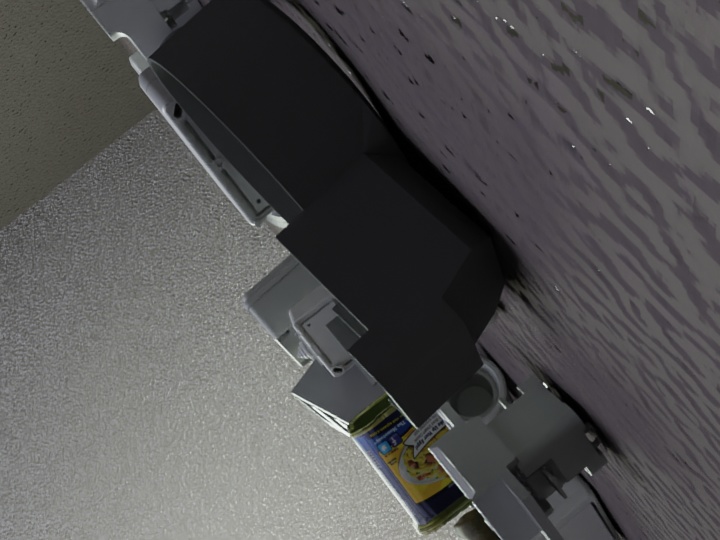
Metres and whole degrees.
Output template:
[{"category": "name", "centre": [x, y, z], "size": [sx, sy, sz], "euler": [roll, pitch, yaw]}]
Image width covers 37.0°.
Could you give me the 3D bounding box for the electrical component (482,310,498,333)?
[{"category": "electrical component", "centre": [0.033, 0.012, 0.480], "size": [0.046, 0.040, 0.040], "euler": [57, 176, -2]}]

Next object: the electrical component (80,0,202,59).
[{"category": "electrical component", "centre": [-0.144, -0.176, 0.646], "size": [0.050, 0.056, 0.089], "euler": [49, 176, 36]}]

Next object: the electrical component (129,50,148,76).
[{"category": "electrical component", "centre": [-0.110, -0.122, 0.767], "size": [0.108, 0.056, 0.109], "euler": [52, 177, -13]}]

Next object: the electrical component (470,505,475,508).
[{"category": "electrical component", "centre": [0.083, 0.123, 0.836], "size": [0.096, 0.061, 0.061], "euler": [61, 173, -28]}]

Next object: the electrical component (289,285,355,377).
[{"category": "electrical component", "centre": [-0.016, 0.041, 0.911], "size": [0.061, 0.096, 0.061], "euler": [52, -179, -14]}]

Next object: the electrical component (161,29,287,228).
[{"category": "electrical component", "centre": [-0.068, -0.084, 0.668], "size": [0.138, 0.052, 0.073], "euler": [51, 176, 8]}]

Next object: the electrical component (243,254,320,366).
[{"category": "electrical component", "centre": [-0.043, 0.026, 1.010], "size": [0.056, 0.109, 0.108], "euler": [47, 175, 21]}]

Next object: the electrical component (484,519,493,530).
[{"category": "electrical component", "centre": [0.126, 0.183, 0.855], "size": [0.035, 0.061, 0.035], "euler": [51, 176, 4]}]

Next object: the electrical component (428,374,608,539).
[{"category": "electrical component", "centre": [0.075, 0.086, 0.495], "size": [0.042, 0.064, 0.081], "euler": [52, 177, -33]}]

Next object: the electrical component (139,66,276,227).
[{"category": "electrical component", "centre": [-0.055, -0.073, 0.532], "size": [0.096, 0.062, 0.061], "euler": [54, 175, -35]}]

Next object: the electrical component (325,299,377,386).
[{"category": "electrical component", "centre": [0.017, 0.047, 0.831], "size": [0.042, 0.064, 0.081], "euler": [49, 176, 39]}]

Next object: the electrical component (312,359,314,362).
[{"category": "electrical component", "centre": [-0.018, 0.061, 1.139], "size": [0.061, 0.096, 0.062], "euler": [52, 176, 0]}]

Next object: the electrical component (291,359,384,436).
[{"category": "electrical component", "centre": [0.015, 0.103, 0.934], "size": [0.062, 0.089, 0.150], "euler": [42, 168, -23]}]

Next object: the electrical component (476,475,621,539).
[{"category": "electrical component", "centre": [0.119, 0.158, 0.682], "size": [0.061, 0.062, 0.096], "euler": [48, 175, 44]}]

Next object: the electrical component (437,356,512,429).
[{"category": "electrical component", "centre": [0.069, 0.080, 0.654], "size": [0.045, 0.045, 0.055], "euler": [50, 177, 24]}]
